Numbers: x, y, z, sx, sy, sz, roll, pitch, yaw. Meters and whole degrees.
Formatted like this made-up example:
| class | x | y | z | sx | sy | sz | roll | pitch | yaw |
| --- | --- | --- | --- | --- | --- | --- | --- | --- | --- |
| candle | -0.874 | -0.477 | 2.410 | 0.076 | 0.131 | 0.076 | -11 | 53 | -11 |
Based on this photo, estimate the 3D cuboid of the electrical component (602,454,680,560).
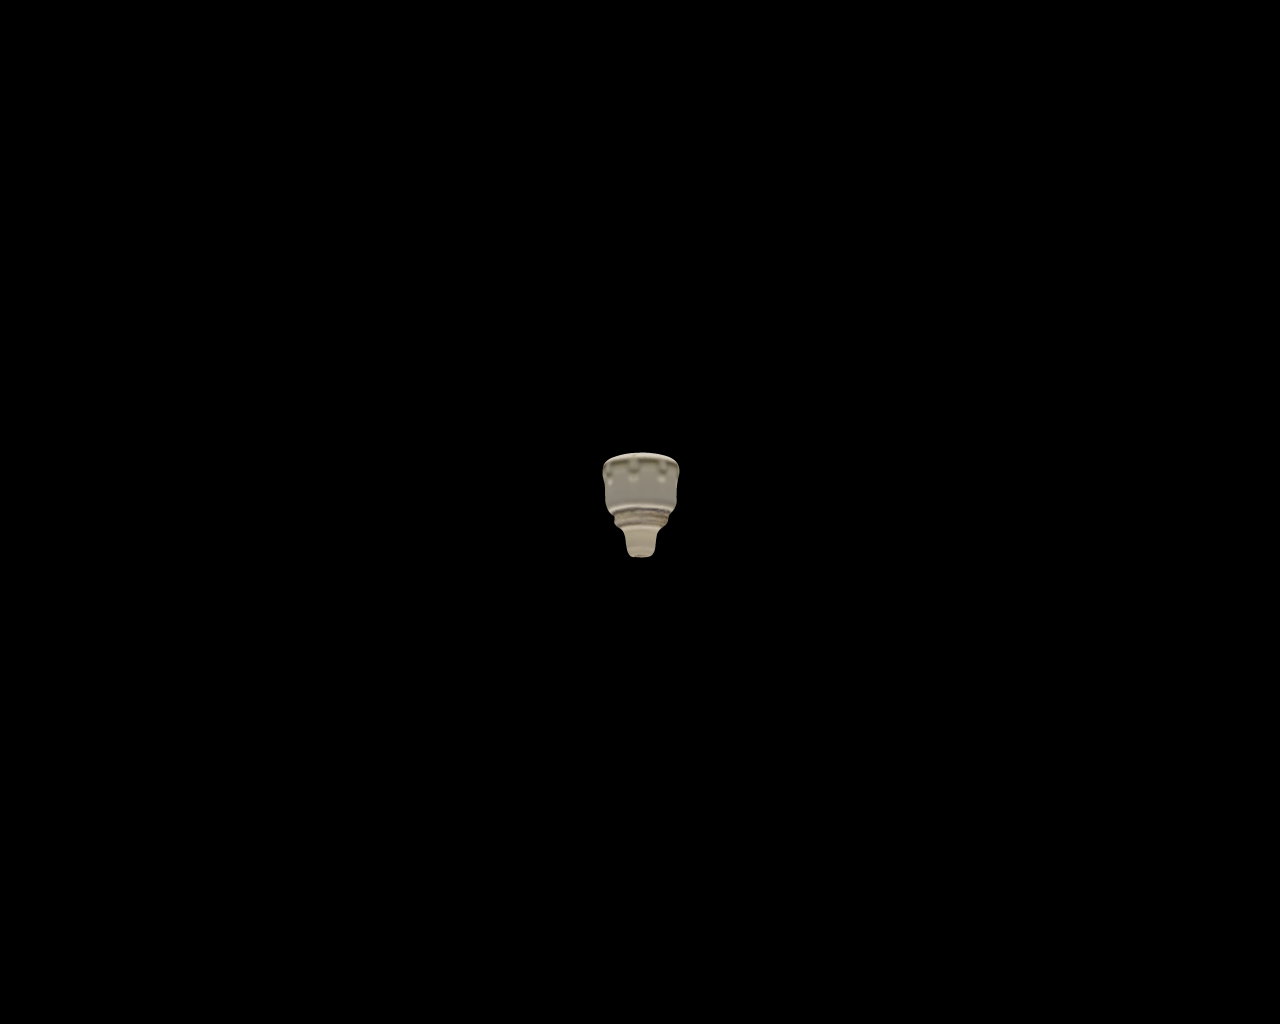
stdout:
| class | x | y | z | sx | sy | sz | roll | pitch | yaw |
| --- | --- | --- | --- | --- | --- | --- | --- | --- | --- |
| electrical component | 0.001 | -0.003 | 0.650 | 0.048 | 0.062 | 0.048 | 0 | -9 | 0 |
